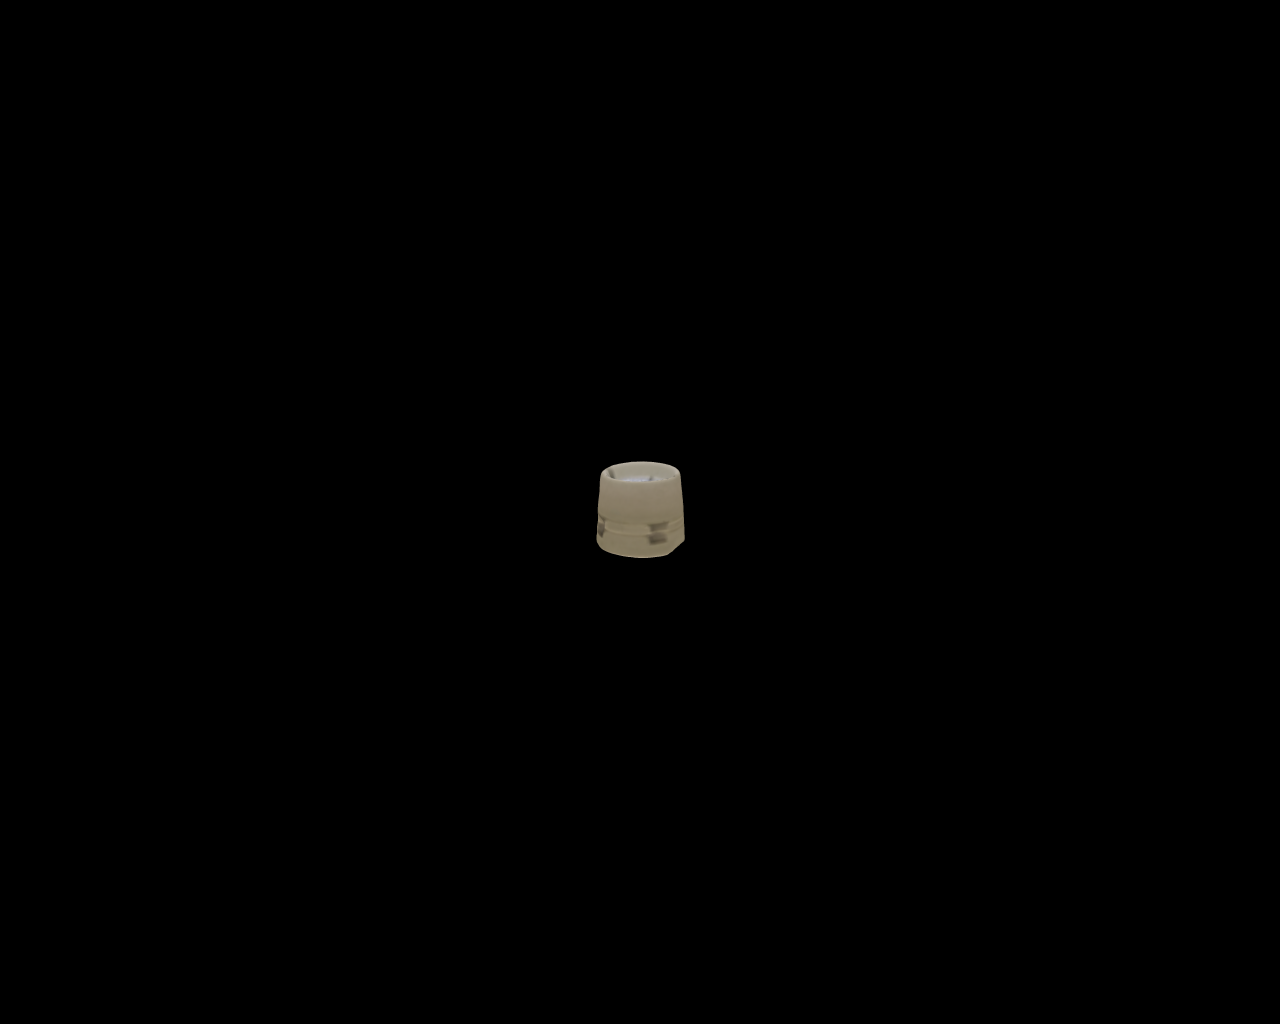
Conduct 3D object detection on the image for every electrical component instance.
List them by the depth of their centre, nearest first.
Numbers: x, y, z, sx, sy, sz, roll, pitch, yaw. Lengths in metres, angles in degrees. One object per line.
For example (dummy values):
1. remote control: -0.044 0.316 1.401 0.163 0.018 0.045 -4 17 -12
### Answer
1. electrical component: 0.001 -0.003 0.650 0.055 0.047 0.055 0 18 0
